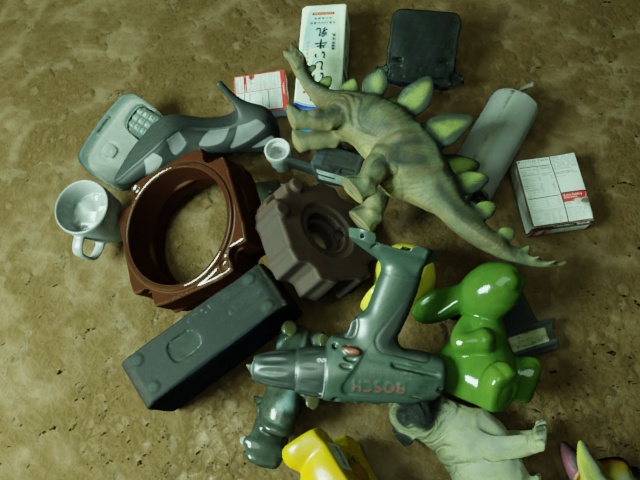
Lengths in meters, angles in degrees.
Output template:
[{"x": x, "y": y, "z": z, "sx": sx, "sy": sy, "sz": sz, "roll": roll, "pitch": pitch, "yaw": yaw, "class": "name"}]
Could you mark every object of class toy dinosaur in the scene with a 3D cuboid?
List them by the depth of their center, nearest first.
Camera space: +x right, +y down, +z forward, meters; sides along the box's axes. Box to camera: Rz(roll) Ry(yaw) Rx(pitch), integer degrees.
[{"x": 0.111, "y": -0.109, "z": 0.719, "sx": 0.198, "sy": 0.105, "sz": 0.471, "roll": -37, "pitch": 76, "yaw": -9, "class": "toy dinosaur"}]

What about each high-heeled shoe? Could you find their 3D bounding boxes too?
[{"x": -0.183, "y": -0.134, "z": 0.835, "sx": 0.249, "sy": 0.145, "sz": 0.086, "roll": -40, "pitch": 37, "yaw": 1, "class": "high-heeled shoe"}]

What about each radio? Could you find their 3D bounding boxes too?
[{"x": -0.139, "y": 0.132, "z": 0.720, "sx": 0.229, "sy": 0.131, "sz": 0.073, "roll": -37, "pitch": 73, "yaw": -6, "class": "radio"}]

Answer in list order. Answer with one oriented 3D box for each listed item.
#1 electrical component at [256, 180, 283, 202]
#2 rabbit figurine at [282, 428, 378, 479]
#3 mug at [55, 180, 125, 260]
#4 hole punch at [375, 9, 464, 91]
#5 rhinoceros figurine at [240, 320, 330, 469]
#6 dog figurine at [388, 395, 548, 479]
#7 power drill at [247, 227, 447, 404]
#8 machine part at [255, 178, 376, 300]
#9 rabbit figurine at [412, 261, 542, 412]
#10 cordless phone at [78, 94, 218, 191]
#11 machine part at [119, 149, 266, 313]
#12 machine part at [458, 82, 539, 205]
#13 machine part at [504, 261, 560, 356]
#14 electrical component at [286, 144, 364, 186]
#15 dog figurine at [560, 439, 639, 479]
[{"x": -0.082, "y": -0.056, "z": 0.824, "sx": 0.102, "sy": 0.045, "sz": 0.078, "roll": -2, "pitch": 72, "yaw": 6, "class": "electrical component"}, {"x": -0.006, "y": 0.336, "z": 0.640, "sx": 0.173, "sy": 0.121, "sz": 0.162, "roll": -40, "pitch": 58, "yaw": 6, "class": "rabbit figurine"}, {"x": -0.333, "y": -0.022, "z": 0.809, "sx": 0.081, "sy": 0.107, "sz": 0.109, "roll": -1, "pitch": 75, "yaw": 8, "class": "mug"}, {"x": 0.166, "y": -0.303, "z": 0.871, "sx": 0.142, "sy": 0.092, "sz": 0.115, "roll": 9, "pitch": 102, "yaw": 7, "class": "hole punch"}, {"x": -0.050, "y": 0.196, "z": 0.703, "sx": 0.073, "sy": 0.112, "sz": 0.190, "roll": 25, "pitch": 59, "yaw": -15, "class": "rhinoceros figurine"}, {"x": 0.173, "y": 0.276, "z": 0.664, "sx": 0.191, "sy": 0.121, "sz": 0.172, "roll": 4, "pitch": 68, "yaw": 23, "class": "dog figurine"}, {"x": 0.046, "y": 0.092, "z": 0.637, "sx": 0.232, "sy": 0.086, "sz": 0.207, "roll": 14, "pitch": 82, "yaw": -3, "class": "power drill"}, {"x": -0.002, "y": -0.002, "z": 0.740, "sx": 0.179, "sy": 0.056, "sz": 0.179, "roll": 24, "pitch": 47, "yaw": -28, "class": "machine part"}, {"x": 0.207, "y": 0.108, "z": 0.686, "sx": 0.159, "sy": 0.121, "sz": 0.170, "roll": 15, "pitch": 97, "yaw": 52, "class": "rabbit figurine"}, {"x": -0.270, "y": -0.130, "z": 0.860, "sx": 0.184, "sy": 0.088, "sz": 0.146, "roll": 30, "pitch": 76, "yaw": -1, "class": "cordless phone"}, {"x": -0.182, "y": -0.013, "z": 0.771, "sx": 0.201, "sy": 0.087, "sz": 0.201, "roll": -25, "pitch": 69, "yaw": 19, "class": "machine part"}, {"x": 0.253, "y": -0.137, "z": 0.798, "sx": 0.079, "sy": 0.079, "sz": 0.243, "roll": 28, "pitch": 76, "yaw": 15, "class": "machine part"}, {"x": 0.266, "y": 0.095, "z": 0.738, "sx": 0.084, "sy": 0.039, "sz": 0.139, "roll": -24, "pitch": 72, "yaw": 7, "class": "machine part"}, {"x": 0.012, "y": -0.117, "z": 0.821, "sx": 0.119, "sy": 0.074, "sz": 0.048, "roll": 18, "pitch": 75, "yaw": 15, "class": "electrical component"}, {"x": 0.300, "y": 0.346, "z": 0.612, "sx": 0.192, "sy": 0.108, "sz": 0.219, "roll": -12, "pitch": 66, "yaw": 5, "class": "dog figurine"}]
